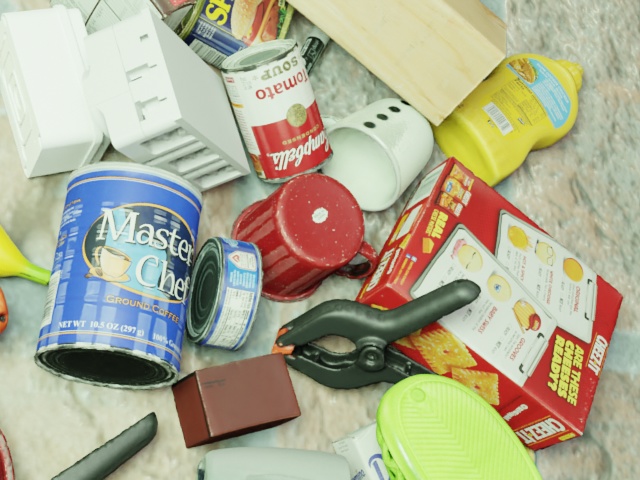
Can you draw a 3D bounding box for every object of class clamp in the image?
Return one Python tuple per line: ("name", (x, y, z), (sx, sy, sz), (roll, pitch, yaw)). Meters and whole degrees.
("clamp", (-0.223, 0.178, 0.718), (0.164, 0.036, 0.210), (27, 63, -7))
("clamp", (0.049, 0.076, 0.845), (0.171, 0.120, 0.039), (8, 21, 3))

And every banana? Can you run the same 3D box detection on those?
("banana", (-0.257, -0.053, 0.791), (0.069, 0.037, 0.198), (-6, 75, -44))

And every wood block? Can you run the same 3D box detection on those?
("wood block", (0.055, -0.208, 0.921), (0.206, 0.090, 0.090), (38, 28, -11))

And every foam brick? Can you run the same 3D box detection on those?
("foam brick", (-0.065, 0.122, 0.815), (0.078, 0.051, 0.053), (-8, 74, -30))

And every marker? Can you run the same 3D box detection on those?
("marker", (-0.021, -0.145, 0.957), (0.020, 0.020, 0.121), (33, 60, -13))

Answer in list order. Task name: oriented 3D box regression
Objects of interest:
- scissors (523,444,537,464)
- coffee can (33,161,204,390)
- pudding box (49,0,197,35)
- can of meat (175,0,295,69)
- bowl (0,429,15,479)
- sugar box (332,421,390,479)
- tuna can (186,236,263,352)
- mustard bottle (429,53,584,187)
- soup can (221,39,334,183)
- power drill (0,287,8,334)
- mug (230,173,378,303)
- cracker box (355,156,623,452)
("scissors", (0.126, 0.141, 0.930), (0.096, 0.016, 0.202), (-15, 79, -33))
("coffee can", (-0.144, 0.028, 0.777), (0.102, 0.103, 0.140), (15, 65, -22))
("pudding box", (-0.159, -0.188, 0.846), (0.090, 0.114, 0.039), (51, 53, -3))
("can of meat", (-0.073, -0.195, 0.927), (0.083, 0.058, 0.102), (26, 62, -21))
("bowl", (-0.275, 0.155, 0.666), (0.162, 0.055, 0.162), (4, 68, -10))
("sugar box", (0.088, 0.225, 0.860), (0.093, 0.048, 0.176), (-19, 82, -32))
("tuna can", (-0.075, 0.041, 0.819), (0.033, 0.086, 0.086), (12, 66, -22))
("mustard bottle", (0.197, -0.131, 1.044), (0.191, 0.058, 0.096), (-34, 82, -33))
("soup can", (-0.035, -0.107, 0.883), (0.068, 0.069, 0.102), (-35, 118, -33))
("power drill", (-0.317, 0.001, 0.699), (0.184, 0.057, 0.187), (-15, 84, -31))
("mug", (-0.006, 0.001, 0.873), (0.117, 0.082, 0.093), (27, 61, -17))
("cracker box", (0.150, 0.056, 0.935), (0.213, 0.072, 0.164), (38, 52, -11))
